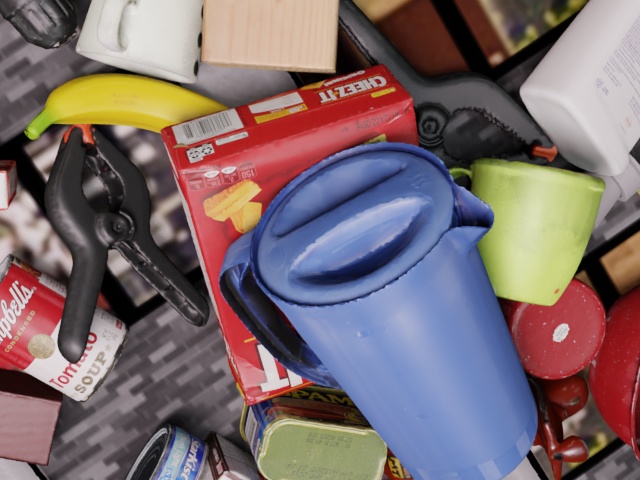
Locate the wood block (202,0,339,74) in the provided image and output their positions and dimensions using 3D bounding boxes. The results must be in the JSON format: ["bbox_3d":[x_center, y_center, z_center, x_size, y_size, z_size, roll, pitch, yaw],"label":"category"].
[{"bbox_3d":[-0.028,-0.221,0.727,0.091,0.090,0.206,4,97,1],"label":"wood block"}]

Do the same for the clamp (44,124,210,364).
[{"bbox_3d":[-0.142,-0.001,0.769,0.120,0.039,0.171,-1,79,-44],"label":"clamp"}]

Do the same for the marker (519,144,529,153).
[{"bbox_3d":[0.180,-0.104,0.843,0.020,0.020,0.121,19,97,-15],"label":"marker"}]

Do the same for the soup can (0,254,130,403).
[{"bbox_3d":[-0.198,0.065,0.772,0.102,0.068,0.068,34,92,-17],"label":"soup can"}]

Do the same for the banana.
[{"bbox_3d":[-0.110,-0.082,0.765,0.197,0.037,0.069,9,68,-21],"label":"banana"}]

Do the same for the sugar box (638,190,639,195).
[{"bbox_3d":[0.347,-0.011,0.883,0.093,0.048,0.176,-42,109,-2],"label":"sugar box"}]

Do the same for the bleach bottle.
[{"bbox_3d":[0.261,-0.176,0.816,0.250,0.068,0.102,-51,125,-9],"label":"bleach bottle"}]

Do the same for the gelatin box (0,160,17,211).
[{"bbox_3d":[-0.257,-0.039,0.736,0.089,0.073,0.030,-1,100,-11],"label":"gelatin box"}]

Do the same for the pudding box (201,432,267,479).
[{"bbox_3d":[-0.043,0.202,0.819,0.113,0.090,0.039,36,90,-15],"label":"pudding box"}]

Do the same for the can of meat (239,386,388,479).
[{"bbox_3d":[-0.005,0.151,0.820,0.102,0.084,0.057,10,99,-13],"label":"can of meat"}]

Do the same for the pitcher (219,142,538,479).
[{"bbox_3d":[0.052,0.064,0.712,0.145,0.149,0.242,-41,131,-12],"label":"pitcher"}]

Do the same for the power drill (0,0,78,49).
[{"bbox_3d":[-0.277,-0.163,0.696,0.188,0.057,0.184,-35,106,10],"label":"power drill"}]

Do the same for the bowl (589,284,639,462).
[{"bbox_3d":[0.261,0.094,0.856,0.161,0.055,0.162,-24,122,-47],"label":"bowl"}]

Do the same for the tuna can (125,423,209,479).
[{"bbox_3d":[-0.120,0.182,0.801,0.033,0.086,0.086,32,93,-14],"label":"tuna can"}]

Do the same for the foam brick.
[{"bbox_3d":[-0.232,0.128,0.784,0.078,0.053,0.051,14,98,-14],"label":"foam brick"}]

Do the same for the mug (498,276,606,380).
[{"bbox_3d":[0.160,0.059,0.838,0.117,0.081,0.093,5,100,-12],"label":"mug"}]

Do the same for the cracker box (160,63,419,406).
[{"bbox_3d":[-0.005,0.001,0.763,0.164,0.072,0.214,-17,124,-7],"label":"cracker box"}]

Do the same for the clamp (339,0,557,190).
[{"bbox_3d":[0.077,-0.097,0.808,0.210,0.036,0.164,5,100,-5],"label":"clamp"}]
